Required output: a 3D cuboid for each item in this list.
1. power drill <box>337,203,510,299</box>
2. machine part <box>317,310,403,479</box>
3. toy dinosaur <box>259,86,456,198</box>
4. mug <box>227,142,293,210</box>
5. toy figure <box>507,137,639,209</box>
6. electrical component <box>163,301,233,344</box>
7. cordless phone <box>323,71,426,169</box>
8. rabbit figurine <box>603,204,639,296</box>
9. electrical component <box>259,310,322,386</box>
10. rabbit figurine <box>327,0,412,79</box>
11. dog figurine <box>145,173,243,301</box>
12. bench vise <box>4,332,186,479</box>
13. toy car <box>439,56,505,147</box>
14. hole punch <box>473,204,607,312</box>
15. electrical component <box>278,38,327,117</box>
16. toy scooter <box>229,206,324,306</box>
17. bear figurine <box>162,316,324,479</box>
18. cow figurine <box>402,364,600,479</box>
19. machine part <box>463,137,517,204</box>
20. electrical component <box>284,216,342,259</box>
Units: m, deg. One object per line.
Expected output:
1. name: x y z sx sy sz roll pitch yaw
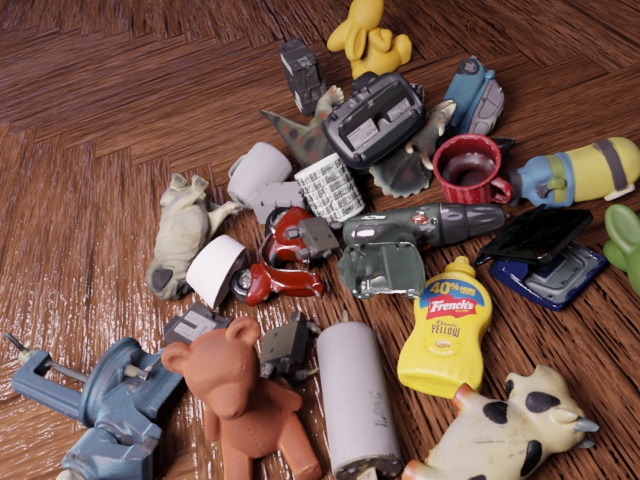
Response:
1. power drill: 0.126 0.001 0.719 0.232 0.085 0.207 -4 24 25
2. machine part: 0.042 0.182 0.618 0.079 0.079 0.243 -13 44 5
3. toy dinosaur: 0.043 -0.163 0.926 0.405 0.131 0.192 2 48 28
4. mug: -0.120 -0.112 0.948 0.110 0.080 0.107 23 66 29
5. toy figure: 0.361 -0.092 0.765 0.180 0.089 0.082 -6 52 9
6. electrical component: -0.180 0.129 0.763 0.119 0.047 0.075 23 58 32
7. cordless phone: 0.063 -0.204 0.831 0.146 0.088 0.184 -37 36 5
8. rabbit figurine: 0.418 0.005 0.633 0.170 0.121 0.159 -39 41 -23
9. electrical component: -0.038 0.145 0.706 0.078 0.045 0.102 -30 35 31
10. rabbit figurine: 0.094 -0.425 1.110 0.162 0.173 0.122 -33 51 -19
11. dog figurine: -0.237 0.000 0.879 0.190 0.121 0.172 -61 23 -14
12. bench vise: -0.287 0.201 0.664 0.241 0.128 0.224 20 47 11
13. toy car: 0.261 -0.228 0.921 0.103 0.109 0.161 23 65 13
14. hole punch: 0.290 0.021 0.698 0.142 0.092 0.116 -40 22 -16
15. electrical component: -0.030 -0.315 1.071 0.058 0.134 0.115 -22 48 -3
16. toy scooter: -0.037 0.029 0.792 0.135 0.075 0.184 14 55 25
17. bear figurine: -0.081 0.183 0.575 0.120 0.195 0.132 -20 46 -5
18. cow figurine: 0.189 0.206 0.544 0.127 0.085 0.195 29 65 35
19. machine part: 0.263 -0.110 0.851 0.084 0.039 0.139 16 57 36
20. electrical component: -0.002 -0.002 0.767 0.094 0.021 0.063 -13 59 -35
